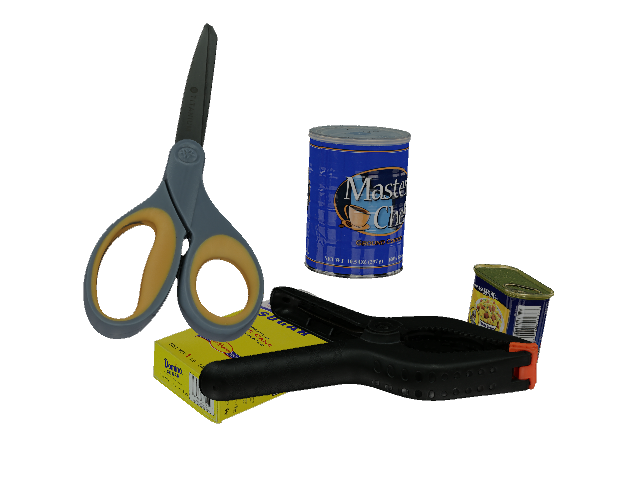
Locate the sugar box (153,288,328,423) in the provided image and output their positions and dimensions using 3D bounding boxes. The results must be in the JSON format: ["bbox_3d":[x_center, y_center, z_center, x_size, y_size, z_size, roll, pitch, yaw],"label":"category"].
[{"bbox_3d":[-0.053,0.099,0.967,0.175,0.048,0.093,-21,37,-39],"label":"sugar box"}]

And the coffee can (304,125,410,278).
[{"bbox_3d":[0.037,-0.042,1.088,0.103,0.140,0.103,2,13,-1],"label":"coffee can"}]

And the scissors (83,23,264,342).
[{"bbox_3d":[-0.055,-0.028,0.558,0.096,0.201,0.016,24,-33,0],"label":"scissors"}]

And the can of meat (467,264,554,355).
[{"bbox_3d":[0.202,0.081,1.157,0.057,0.084,0.102,2,16,-22],"label":"can of meat"}]

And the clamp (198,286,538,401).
[{"bbox_3d":[0.038,0.070,0.718,0.210,0.036,0.164,2,18,7],"label":"clamp"}]
